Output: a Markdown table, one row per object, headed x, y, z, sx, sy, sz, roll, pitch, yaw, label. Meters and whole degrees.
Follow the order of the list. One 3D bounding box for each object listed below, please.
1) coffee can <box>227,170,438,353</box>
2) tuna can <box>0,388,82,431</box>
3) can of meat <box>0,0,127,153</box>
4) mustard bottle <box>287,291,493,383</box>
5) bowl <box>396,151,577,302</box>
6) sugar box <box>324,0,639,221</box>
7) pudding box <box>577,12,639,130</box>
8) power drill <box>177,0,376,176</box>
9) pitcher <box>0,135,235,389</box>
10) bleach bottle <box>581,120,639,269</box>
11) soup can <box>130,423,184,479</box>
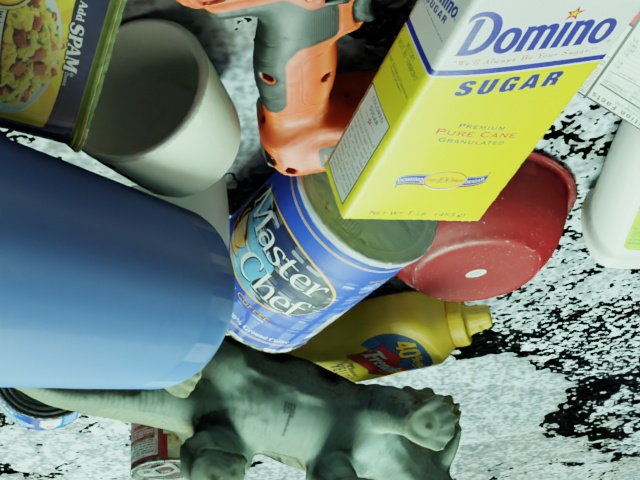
| x | y | z | sx | sy | sz | roll | pitch | yaw | label |
| --- | --- | --- | --- | --- | --- | --- | --- | --- | --- |
| -0.005 | 0.001 | 0.705 | 0.102 | 0.103 | 0.141 | 14 | 145 | -29 | coffee can |
| -0.227 | 0.113 | 0.881 | 0.086 | 0.086 | 0.034 | 5 | 150 | -17 | tuna can |
| -0.146 | -0.103 | 0.518 | 0.083 | 0.057 | 0.102 | 13 | 107 | -23 | can of meat |
| 0.050 | 0.083 | 0.900 | 0.192 | 0.058 | 0.096 | -14 | 145 | 14 | mustard bottle |
| 0.109 | 0.000 | 0.769 | 0.162 | 0.055 | 0.162 | -3 | 150 | -2 | bowl |
| 0.078 | -0.077 | 0.543 | 0.093 | 0.048 | 0.176 | -1 | 147 | -25 | sugar box |
| 0.173 | -0.114 | 0.559 | 0.090 | 0.039 | 0.114 | 32 | 149 | 5 | pudding box |
| 0.023 | -0.115 | 0.559 | 0.184 | 0.057 | 0.187 | -9 | 148 | 2 | power drill |
| -0.163 | 0.012 | 0.541 | 0.145 | 0.149 | 0.242 | -42 | 150 | 20 | pitcher |
| 0.230 | -0.074 | 0.655 | 0.102 | 0.068 | 0.251 | -4 | 147 | 2 | bleach bottle |
| -0.137 | 0.162 | 0.962 | 0.068 | 0.102 | 0.068 | -4 | 150 | -2 | soup can |
